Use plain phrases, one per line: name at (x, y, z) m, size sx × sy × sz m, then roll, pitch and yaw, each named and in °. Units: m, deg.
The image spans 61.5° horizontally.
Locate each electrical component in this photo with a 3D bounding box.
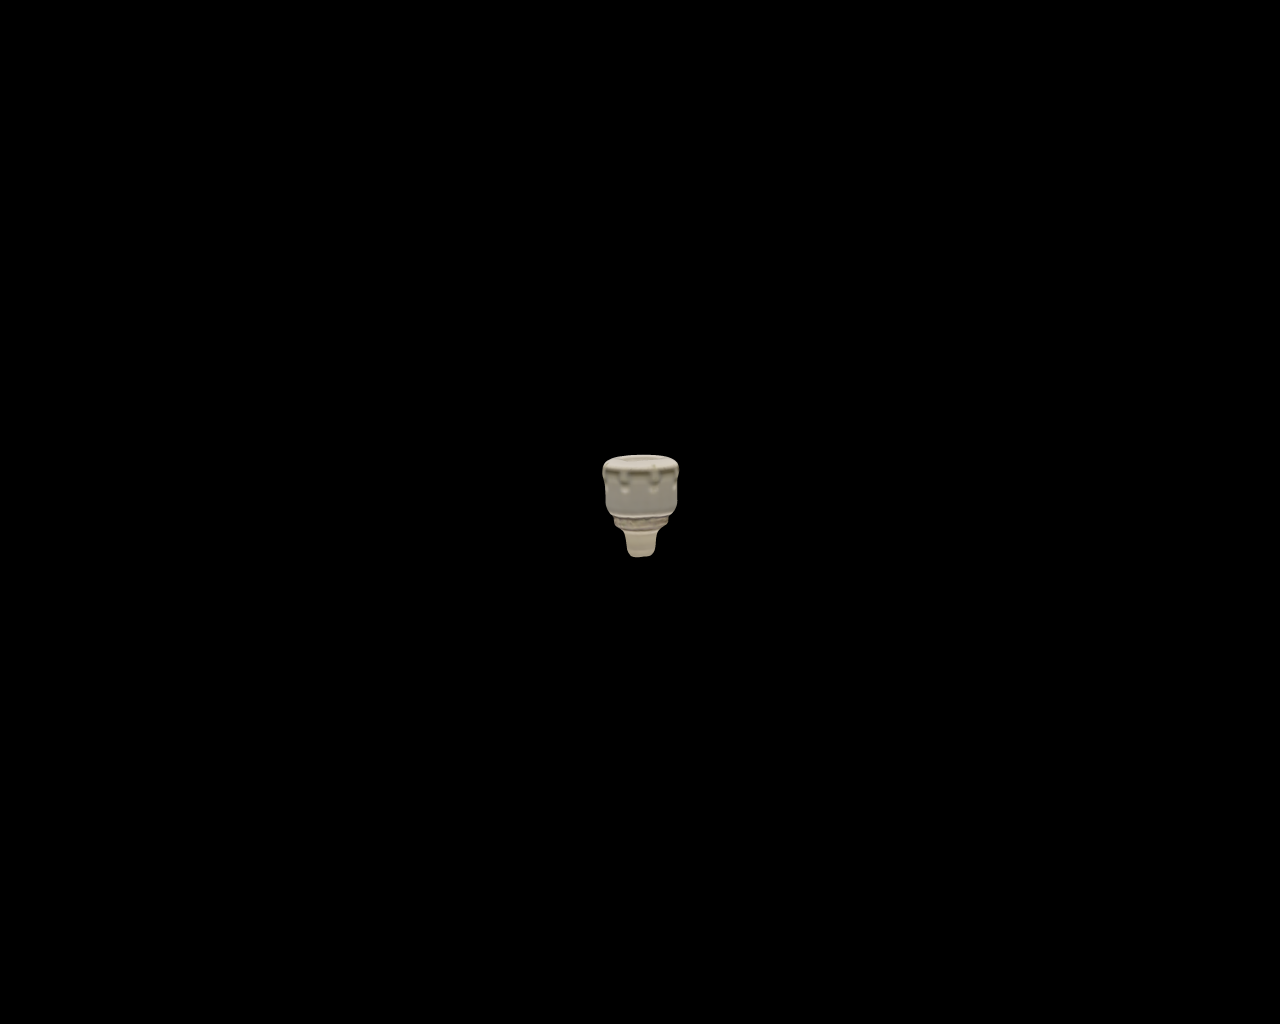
electrical component at (0.001, -0.003, 0.650) m, size 0.048 × 0.062 × 0.048 m, roll 0°, pitch 9°, yaw 0°
